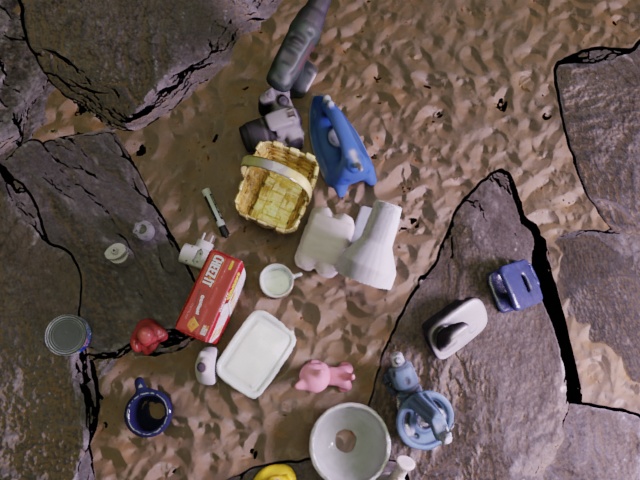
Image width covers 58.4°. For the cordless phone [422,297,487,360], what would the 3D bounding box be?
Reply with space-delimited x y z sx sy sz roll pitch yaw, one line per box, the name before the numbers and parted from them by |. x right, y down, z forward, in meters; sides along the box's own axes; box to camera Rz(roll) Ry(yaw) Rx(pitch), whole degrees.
cordless phone | 0.297 0.179 1.190 0.148 0.185 0.094 -37 83 -10

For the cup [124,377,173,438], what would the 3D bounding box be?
cup | -0.342 0.333 1.154 0.092 0.095 0.118 -21 81 -8

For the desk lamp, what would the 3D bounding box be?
desk lamp | 0.109 0.009 1.195 0.118 0.213 0.203 18 78 0

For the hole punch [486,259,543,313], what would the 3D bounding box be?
hole punch | 0.437 0.098 1.266 0.101 0.091 0.108 -19 81 -8

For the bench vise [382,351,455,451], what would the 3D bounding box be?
bench vise | 0.187 0.331 1.133 0.121 0.219 0.207 -41 84 -11

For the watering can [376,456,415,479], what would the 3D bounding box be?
watering can | 0.148 0.512 1.107 0.101 0.194 0.173 -11 80 -6

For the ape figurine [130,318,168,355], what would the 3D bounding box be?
ape figurine | -0.356 0.198 1.182 0.078 0.092 0.076 -6 79 -5

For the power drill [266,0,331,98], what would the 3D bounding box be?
power drill | -0.045 -0.414 1.270 0.075 0.208 0.230 26 78 1

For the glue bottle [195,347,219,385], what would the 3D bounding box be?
glue bottle | -0.227 0.251 1.140 0.037 0.173 0.078 3 78 -3

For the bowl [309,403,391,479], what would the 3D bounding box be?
bowl | 0.058 0.418 1.180 0.167 0.074 0.167 1 79 -4

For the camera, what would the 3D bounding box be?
camera | -0.116 -0.265 1.289 0.137 0.101 0.143 -20 81 -8

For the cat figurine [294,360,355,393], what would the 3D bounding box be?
cat figurine | 0.011 0.282 1.181 0.128 0.117 0.067 3 78 -4

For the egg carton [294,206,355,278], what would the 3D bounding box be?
egg carton | 0.012 0.005 1.262 0.107 0.069 0.150 19 78 0

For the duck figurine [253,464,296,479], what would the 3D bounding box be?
duck figurine | -0.096 0.499 1.145 0.104 0.086 0.077 -29 82 -9

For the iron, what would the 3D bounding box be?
iron | 0.039 -0.235 1.275 0.119 0.141 0.258 -22 81 -8
